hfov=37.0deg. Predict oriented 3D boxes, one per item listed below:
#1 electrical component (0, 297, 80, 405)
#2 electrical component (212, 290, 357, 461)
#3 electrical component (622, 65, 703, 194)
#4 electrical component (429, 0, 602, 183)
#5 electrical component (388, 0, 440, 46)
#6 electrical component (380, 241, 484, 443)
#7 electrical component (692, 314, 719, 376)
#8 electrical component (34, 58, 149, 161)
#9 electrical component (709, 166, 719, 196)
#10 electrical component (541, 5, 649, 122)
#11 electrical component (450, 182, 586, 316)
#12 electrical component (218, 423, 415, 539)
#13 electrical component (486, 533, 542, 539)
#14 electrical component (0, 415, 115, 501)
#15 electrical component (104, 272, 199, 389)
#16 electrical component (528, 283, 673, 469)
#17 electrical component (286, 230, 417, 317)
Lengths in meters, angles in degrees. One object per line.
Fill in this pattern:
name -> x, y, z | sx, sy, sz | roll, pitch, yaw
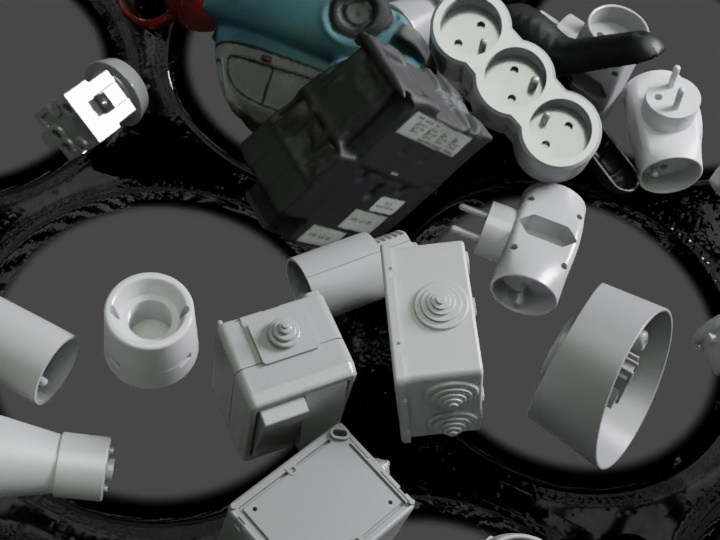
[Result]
electrical component -> -0.205, 0.038, 0.607 | 0.081, 0.043, 0.043 | 26, 59, 7
electrical component -> -0.042, 0.060, 0.589 | 0.062, 0.096, 0.061 | -17, 64, -19
electrical component -> 0.212, -0.106, 0.740 | 0.044, 0.079, 0.077 | -2, 59, 1
electrical component -> 0.098, -0.115, 0.707 | 0.052, 0.073, 0.138 | -39, 82, -3
electrical component -> 0.046, -0.182, 0.780 | 0.055, 0.045, 0.045 | -34, 69, -25
electrical component -> 0.042, 0.041, 0.614 | 0.048, 0.099, 0.099 | -6, 60, 2
electrical component -> 0.241, 0.055, 0.669 | 0.048, 0.048, 0.062 | -18, 71, -19
electrical component -> -0.170, -0.105, 0.694 | 0.048, 0.066, 0.055 | 55, 51, -16
electrical component -> 0.276, -0.055, 0.741 | 0.043, 0.043, 0.062 | -35, 71, -25
electrical component -> 0.155, -0.154, 0.761 | 0.079, 0.077, 0.043 | 38, 61, 14
electrical component -> 0.098, -0.020, 0.691 | 0.079, 0.043, 0.077 | 21, 58, 4
electrical component -> -0.020, 0.133, 0.574 | 0.096, 0.061, 0.062 | -33, 69, -33
electrical component -> 0.079, 0.172, 0.564 | 0.078, 0.057, 0.058 | 26, 59, 7
electrical component -> -0.165, 0.104, 0.577 | 0.065, 0.044, 0.044 | 8, 58, -10
electrical component -> -0.121, 0.034, 0.621 | 0.055, 0.047, 0.055 | 4, 59, -7
electrical component -> 0.142, 0.059, 0.621 | 0.064, 0.099, 0.099 | 30, 59, 16
electrical component -> 0.000, 0.000, 0.663 | 0.081, 0.043, 0.043 | -20, 64, -20
